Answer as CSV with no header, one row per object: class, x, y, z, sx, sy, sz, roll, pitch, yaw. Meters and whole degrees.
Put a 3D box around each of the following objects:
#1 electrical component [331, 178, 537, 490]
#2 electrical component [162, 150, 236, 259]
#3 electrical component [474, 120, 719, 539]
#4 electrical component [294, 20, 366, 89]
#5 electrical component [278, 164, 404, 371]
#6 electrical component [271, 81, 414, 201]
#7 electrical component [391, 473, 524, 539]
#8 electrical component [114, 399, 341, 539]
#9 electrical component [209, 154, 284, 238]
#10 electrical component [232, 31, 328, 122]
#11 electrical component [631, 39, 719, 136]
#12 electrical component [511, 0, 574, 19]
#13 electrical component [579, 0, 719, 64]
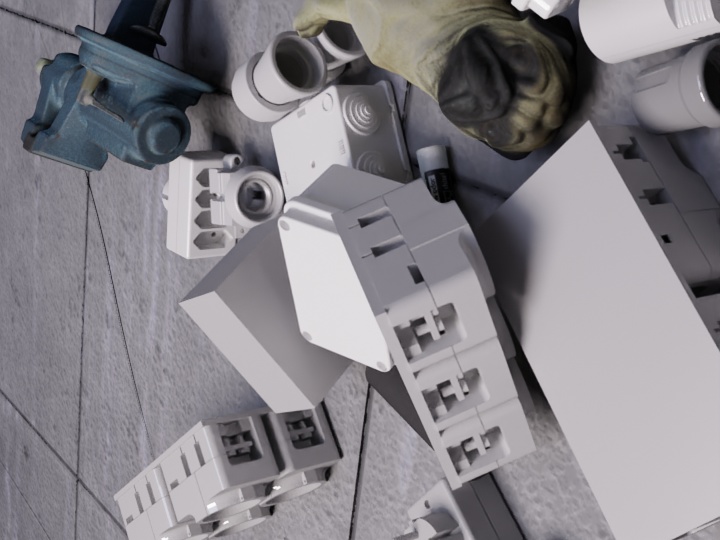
electrical component,0.046,0.035,0.594,0.089,0.062,0.150,-114,0,-49
electrical component,-0.142,-0.060,0.908,0.076,0.047,0.083,23,114,49
electrical component,0.143,0.032,0.534,0.105,0.060,0.186,-47,59,46
electrical component,-0.025,-0.154,0.739,0.055,0.045,0.045,-30,72,51
electrical component,0.000,0.000,0.674,0.078,0.057,0.113,20,138,29
electrical component,-0.014,-0.073,0.735,0.100,0.048,0.099,-22,78,52
electrical component,0.053,0.167,0.662,0.047,0.077,0.065,-53,55,43
electrical component,-0.107,0.169,0.852,0.186,0.105,0.060,-41,63,48
electrical component,-0.090,-0.058,0.842,0.055,0.048,0.066,11,104,60
electrical component,-0.054,-0.127,0.715,0.055,0.045,0.045,-24,77,52
electrical component,0.158,-0.085,0.513,0.046,0.040,0.040,-9,88,59
electrical component,0.104,-0.181,0.510,0.057,0.078,0.113,40,115,4
electrical component,0.150,-0.128,0.513,0.081,0.043,0.043,-6,91,53
